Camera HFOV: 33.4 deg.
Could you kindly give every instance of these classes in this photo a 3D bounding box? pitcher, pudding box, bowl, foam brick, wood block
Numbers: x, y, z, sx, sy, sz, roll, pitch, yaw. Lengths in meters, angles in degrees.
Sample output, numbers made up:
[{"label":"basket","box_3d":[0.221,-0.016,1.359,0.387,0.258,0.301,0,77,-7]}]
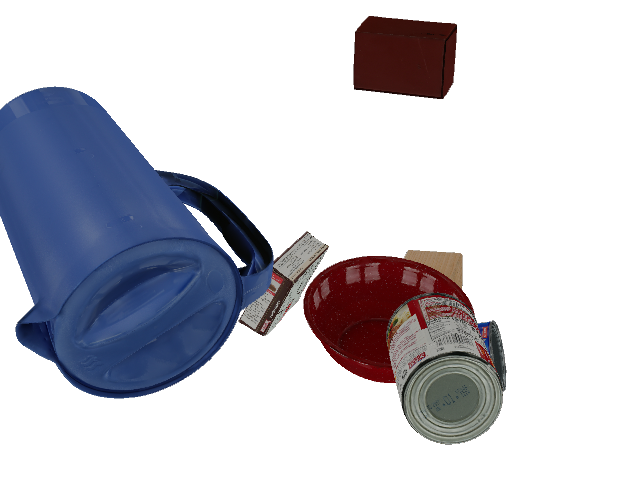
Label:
[{"label":"pitcher","box_3d":[-0.154,-0.013,0.778,0.149,0.145,0.243,37,10,-46]},{"label":"pudding box","box_3d":[-0.042,0.050,1.248,0.039,0.090,0.113,32,30,6]},{"label":"bowl","box_3d":[0.062,0.084,1.014,0.162,0.055,0.162,3,37,-3]},{"label":"foam brick","box_3d":[0.070,-0.153,0.887,0.078,0.051,0.053,9,28,15]},{"label":"wood block","box_3d":[0.156,0.092,1.612,0.091,0.090,0.206,4,21,14]}]

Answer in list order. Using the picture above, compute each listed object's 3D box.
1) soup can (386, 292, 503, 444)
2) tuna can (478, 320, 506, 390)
[{"label":"soup can","box_3d":[0.084,0.086,0.733,0.068,0.068,0.102,0,19,-2]},{"label":"tuna can","box_3d":[0.199,0.141,1.290,0.034,0.086,0.086,-9,-3,17]}]
